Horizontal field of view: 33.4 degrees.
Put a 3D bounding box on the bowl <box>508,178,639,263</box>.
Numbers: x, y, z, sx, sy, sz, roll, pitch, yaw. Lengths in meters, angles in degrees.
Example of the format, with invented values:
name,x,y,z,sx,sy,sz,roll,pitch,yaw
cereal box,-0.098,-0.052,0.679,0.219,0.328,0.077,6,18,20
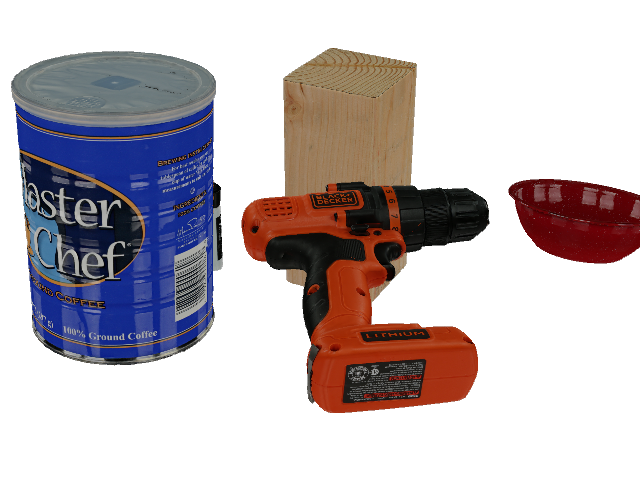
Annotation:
name,x,y,z,sx,sy,sz,roll,pitch,yaw
bowl,0.272,-0.017,1.105,0.162,0.055,0.162,5,18,-2

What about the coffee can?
name,x,y,z,sx,sy,sz,roll,pitch,yaw
coffee can,-0.108,-0.019,0.573,0.103,0.140,0.103,2,26,-1

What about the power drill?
name,x,y,z,sx,sy,sz,roll,pitch,yaw
power drill,0.046,0.029,0.730,0.184,0.057,0.188,-6,38,-8

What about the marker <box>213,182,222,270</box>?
name,x,y,z,sx,sy,sz,roll,pitch,yaw
marker,-0.120,-0.016,1.198,0.020,0.121,0.020,2,41,-2

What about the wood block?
name,x,y,z,sx,sy,sz,roll,pitch,yaw
wood block,0.026,-0.058,0.973,0.091,0.206,0.090,15,34,24
